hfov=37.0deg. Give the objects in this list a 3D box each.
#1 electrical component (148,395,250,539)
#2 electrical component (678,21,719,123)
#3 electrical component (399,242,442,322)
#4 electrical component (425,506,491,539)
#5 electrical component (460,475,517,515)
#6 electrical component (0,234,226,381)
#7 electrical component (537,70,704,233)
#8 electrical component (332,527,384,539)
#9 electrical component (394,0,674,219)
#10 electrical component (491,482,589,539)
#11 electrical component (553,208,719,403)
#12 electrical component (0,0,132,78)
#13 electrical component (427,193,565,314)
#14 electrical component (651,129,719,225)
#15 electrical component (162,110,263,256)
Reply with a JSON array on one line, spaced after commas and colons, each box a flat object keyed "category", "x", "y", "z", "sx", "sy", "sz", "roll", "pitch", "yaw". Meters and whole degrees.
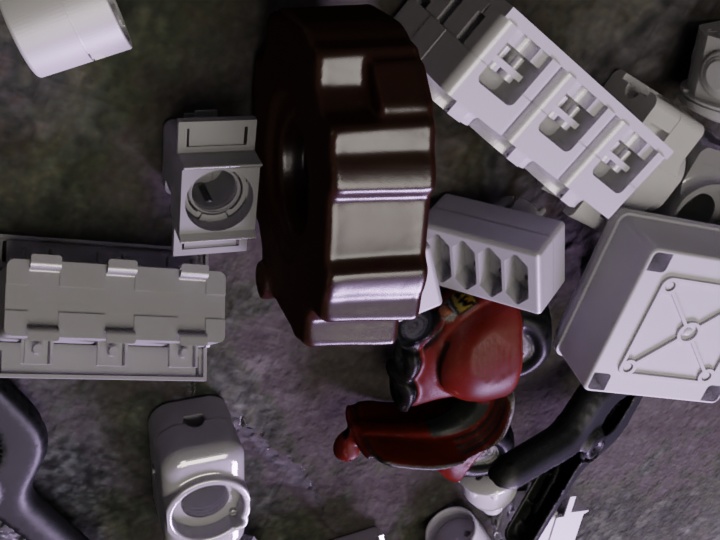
[{"category": "electrical component", "x": -0.106, "y": 0.139, "z": 0.709, "sx": 0.054, "sy": 0.059, "sz": 0.095, "roll": -9, "pitch": 126, "yaw": -18}, {"category": "electrical component", "x": 0.242, "y": -0.121, "z": 0.665, "sx": 0.080, "sy": 0.080, "sz": 0.051, "roll": -6, "pitch": 119, "yaw": -19}, {"category": "electrical component", "x": 0.000, "y": 0.000, "z": 0.654, "sx": 0.077, "sy": 0.065, "sz": 0.047, "roll": -22, "pitch": 128, "yaw": -8}, {"category": "electrical component", "x": 0.071, "y": 0.237, "z": 0.862, "sx": 0.079, "sy": 0.044, "sz": 0.077, "roll": -32, "pitch": 129, "yaw": 0}, {"category": "electrical component", "x": 0.100, "y": 0.165, "z": 0.826, "sx": 0.048, "sy": 0.048, "sz": 0.062, "roll": -21, "pitch": 137, "yaw": -8}, {"category": "electrical component", "x": -0.141, "y": 0.021, "z": 0.602, "sx": 0.121, "sy": 0.063, "sz": 0.078, "roll": 4, "pitch": 80, "yaw": -25}, {"category": "electrical component", "x": 0.168, "y": -0.071, "z": 0.686, "sx": 0.056, "sy": 0.050, "sz": 0.089, "roll": 22, "pitch": 112, "yaw": -33}, {"category": "electrical component", "x": -0.017, "y": 0.245, "z": 0.827, "sx": 0.089, "sy": 0.050, "sz": 0.055, "roll": -14, "pitch": 127, "yaw": -13}, {"category": "electrical component", "x": 0.093, "y": -0.099, "z": 0.609, "sx": 0.150, "sy": 0.089, "sz": 0.061, "roll": 30, "pitch": 107, "yaw": -36}, {"category": "electrical component", "x": 0.142, "y": 0.199, "z": 0.869, "sx": 0.064, "sy": 0.042, "sz": 0.081, "roll": -3, "pitch": 123, "yaw": -17}, {"category": "electrical component", "x": 0.196, "y": 0.024, "z": 0.686, "sx": 0.109, "sy": 0.056, "sz": 0.108, "roll": 8, "pitch": 120, "yaw": -22}, {"category": "electrical component", "x": -0.142, "y": -0.124, "z": 0.515, "sx": 0.047, "sy": 0.055, "sz": 0.055, "roll": -22, "pitch": 129, "yaw": -3}, {"category": "electrical component", "x": 0.092, "y": -0.021, "z": 0.679, "sx": 0.075, "sy": 0.083, "sz": 0.047, "roll": -46, "pitch": 141, "yaw": -40}, {"category": "electrical component", "x": 0.213, "y": -0.047, "z": 0.718, "sx": 0.050, "sy": 0.055, "sz": 0.089, "roll": 12, "pitch": 117, "yaw": -29}, {"category": "electrical component", "x": -0.083, "y": -0.051, "z": 0.584, "sx": 0.042, "sy": 0.063, "sz": 0.081, "roll": -4, "pitch": 124, "yaw": -20}]
